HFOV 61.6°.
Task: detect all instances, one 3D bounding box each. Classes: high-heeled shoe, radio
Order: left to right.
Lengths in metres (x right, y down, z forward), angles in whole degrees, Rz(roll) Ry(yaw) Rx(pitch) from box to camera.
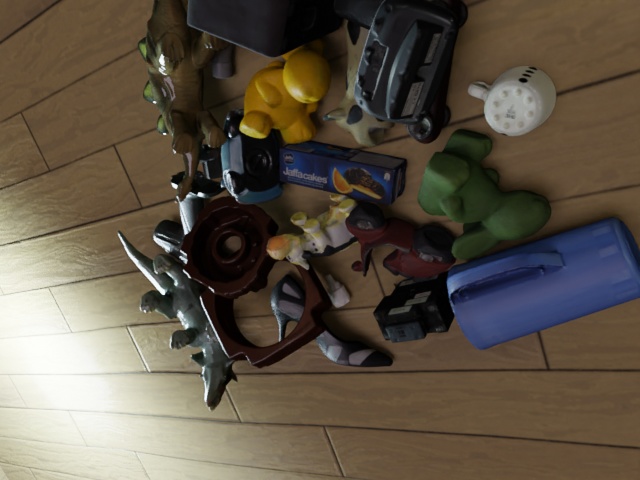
[{"bbox_3d":[-0.058,-0.316,0.712,0.131,0.229,0.073,26,128,12],"label":"radio"},{"bbox_3d":[0.024,0.153,1.019,0.249,0.086,0.145,10,88,7],"label":"high-heeled shoe"}]

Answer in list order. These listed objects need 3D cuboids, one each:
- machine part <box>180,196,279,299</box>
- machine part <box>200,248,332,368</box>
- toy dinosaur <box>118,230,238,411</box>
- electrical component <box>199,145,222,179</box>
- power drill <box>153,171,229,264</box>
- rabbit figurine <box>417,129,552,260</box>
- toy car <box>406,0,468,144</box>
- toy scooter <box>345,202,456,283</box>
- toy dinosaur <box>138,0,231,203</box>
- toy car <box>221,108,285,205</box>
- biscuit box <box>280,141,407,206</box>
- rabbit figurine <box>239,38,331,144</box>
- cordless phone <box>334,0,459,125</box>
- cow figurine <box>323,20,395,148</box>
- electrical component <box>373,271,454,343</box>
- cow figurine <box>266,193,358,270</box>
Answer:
[{"bbox_3d":[-0.152,0.013,0.933,0.179,0.056,0.179,-5,73,15],"label":"machine part"},{"bbox_3d":[-0.095,0.109,0.965,0.201,0.087,0.201,-33,70,4],"label":"machine part"},{"bbox_3d":[-0.275,0.148,1.136,0.131,0.192,0.405,-33,75,-4],"label":"toy dinosaur"},{"bbox_3d":[-0.209,-0.148,0.974,0.102,0.045,0.078,-145,48,-62],"label":"electrical component"},{"bbox_3d":[-0.223,-0.023,1.057,0.232,0.086,0.207,22,130,20],"label":"power drill"},{"bbox_3d":[0.225,-0.045,0.749,0.170,0.121,0.159,30,132,18],"label":"rabbit figurine"},{"bbox_3d":[0.152,-0.229,0.718,0.053,0.089,0.201,18,121,28],"label":"toy car"},{"bbox_3d":[0.117,0.021,0.863,0.184,0.075,0.135,22,133,-1],"label":"toy scooter"},{"bbox_3d":[-0.233,-0.294,0.864,0.199,0.105,0.470,21,112,53],"label":"toy dinosaur"},{"bbox_3d":[-0.129,-0.144,0.922,0.103,0.109,0.161,10,113,54],"label":"toy car"},{"bbox_3d":[0.033,-0.112,0.866,0.203,0.059,0.062,15,120,24],"label":"biscuit box"},{"bbox_3d":[-0.032,-0.230,0.797,0.173,0.122,0.162,-5,72,66],"label":"rabbit figurine"},{"bbox_3d":[0.070,-0.241,0.679,0.184,0.089,0.146,40,130,31],"label":"cordless phone"},{"bbox_3d":[0.070,-0.229,0.767,0.127,0.085,0.194,11,113,35],"label":"cow figurine"},{"bbox_3d":[0.154,0.111,0.861,0.115,0.134,0.058,-18,106,36],"label":"electrical component"},{"bbox_3d":[-0.004,-0.003,0.890,0.068,0.167,0.098,49,168,54],"label":"cow figurine"}]
